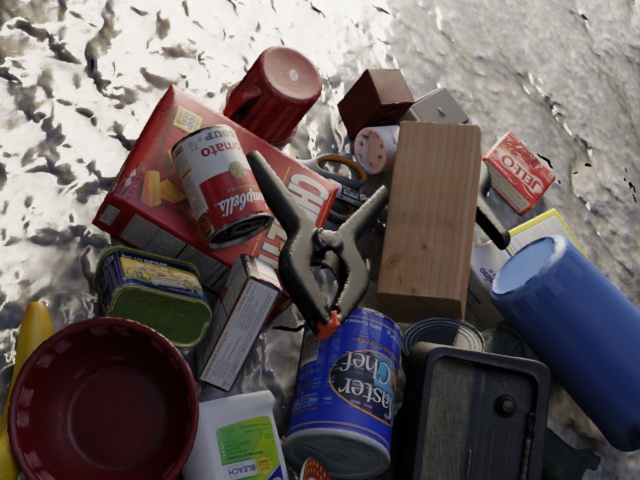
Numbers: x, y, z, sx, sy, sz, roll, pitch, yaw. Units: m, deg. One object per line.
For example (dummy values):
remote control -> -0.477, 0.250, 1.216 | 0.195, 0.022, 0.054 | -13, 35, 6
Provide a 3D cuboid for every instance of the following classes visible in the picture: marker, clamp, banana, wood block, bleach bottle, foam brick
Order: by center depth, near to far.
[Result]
banana -> -0.261, 0.145, 0.914 | 0.037, 0.069, 0.197 | -2, 45, 18
bleach bottle -> -0.057, 0.268, 0.961 | 0.102, 0.068, 0.251 | -4, 69, -42
clamp -> -0.007, 0.001, 1.058 | 0.164, 0.036, 0.210 | 18, 47, -16
wood block -> 0.123, -0.018, 1.171 | 0.090, 0.091, 0.206 | 5, 67, 12
marker -> 0.053, -0.041, 1.213 | 0.120, 0.020, 0.020 | 21, 53, -35
foam brick -> 0.066, -0.162, 1.274 | 0.052, 0.078, 0.051 | -8, 66, -34
clamp -> 0.175, -0.051, 1.275 | 0.120, 0.039, 0.171 | 15, 51, 5

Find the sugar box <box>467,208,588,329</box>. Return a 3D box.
sugar box -> 0.242, 0.034, 1.284 | 0.175, 0.048, 0.093 | -23, 76, -34

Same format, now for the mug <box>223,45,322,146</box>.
mug -> -0.058, -0.162, 1.198 | 0.117, 0.082, 0.093 | -22, 75, -37

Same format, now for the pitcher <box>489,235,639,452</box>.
pitcher -> 0.306, 0.107, 1.201 | 0.242, 0.149, 0.145 | 46, 73, -13

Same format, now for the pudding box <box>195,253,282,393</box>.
pudding box -> -0.079, 0.077, 1.008 | 0.039, 0.113, 0.090 | 23, 9, -14

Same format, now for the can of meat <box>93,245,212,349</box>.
can of meat -> -0.157, 0.054, 1.004 | 0.102, 0.057, 0.084 | 15, 18, -23

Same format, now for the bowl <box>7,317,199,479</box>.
bowl -> -0.177, 0.149, 0.902 | 0.162, 0.055, 0.162 | -1, 77, 4

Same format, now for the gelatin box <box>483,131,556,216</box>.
gelatin box -> 0.251, -0.086, 1.367 | 0.089, 0.030, 0.073 | 45, 50, 0

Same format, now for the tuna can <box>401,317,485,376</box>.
tuna can -> 0.127, 0.119, 1.106 | 0.086, 0.034, 0.086 | -2, 36, 1

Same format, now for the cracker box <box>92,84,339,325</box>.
cracker box -> -0.102, -0.038, 1.106 | 0.213, 0.072, 0.164 | 31, 53, -12

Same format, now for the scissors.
scissors -> -0.032, -0.068, 1.200 | 0.201, 0.016, 0.096 | 4, 62, -28

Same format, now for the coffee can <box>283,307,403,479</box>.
coffee can -> 0.025, 0.150, 1.050 | 0.102, 0.103, 0.140 | 22, 54, -18

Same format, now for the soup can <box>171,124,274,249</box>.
soup can -> -0.095, -0.051, 1.027 | 0.068, 0.069, 0.102 | -14, 72, -35
